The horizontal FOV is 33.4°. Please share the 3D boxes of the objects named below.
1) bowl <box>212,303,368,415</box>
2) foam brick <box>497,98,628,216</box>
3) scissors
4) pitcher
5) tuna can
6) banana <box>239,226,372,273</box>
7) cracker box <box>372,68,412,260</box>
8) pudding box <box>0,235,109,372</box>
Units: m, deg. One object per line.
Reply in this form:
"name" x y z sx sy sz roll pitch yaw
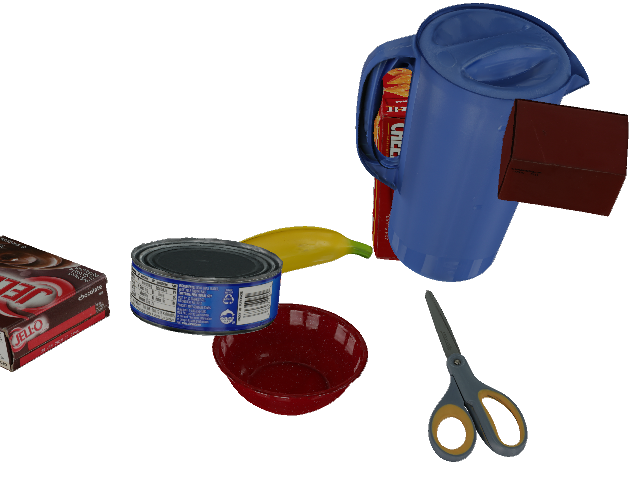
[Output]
"bowl" -0.032 0.133 1.116 0.162 0.055 0.162 3 31 -2
"foam brick" 0.163 -0.056 0.720 0.078 0.051 0.053 10 -30 4
"scissors" 0.116 0.131 1.005 0.096 0.016 0.202 -24 49 -15
"pitcher" 0.120 -0.079 0.955 0.149 0.243 0.144 39 52 26
"tuna can" -0.065 0.025 0.606 0.086 0.034 0.086 5 14 -1
"banana" -0.057 0.028 0.910 0.198 0.037 0.069 -18 -47 20
"cracker box" 0.094 -0.094 1.195 0.072 0.164 0.213 2 24 3
"pudding box" -0.217 0.041 0.740 0.114 0.039 0.089 15 30 33
